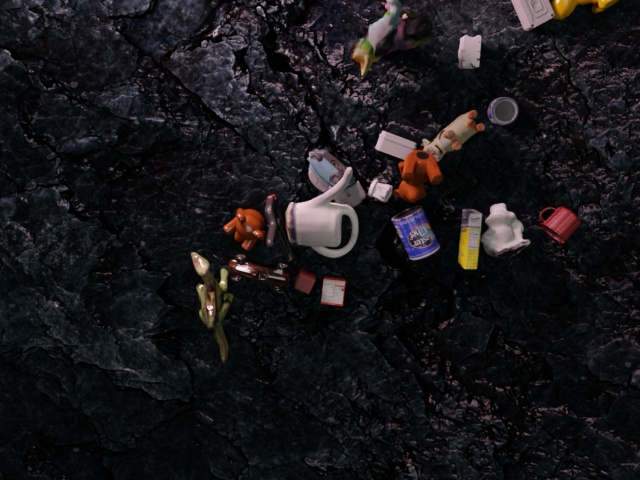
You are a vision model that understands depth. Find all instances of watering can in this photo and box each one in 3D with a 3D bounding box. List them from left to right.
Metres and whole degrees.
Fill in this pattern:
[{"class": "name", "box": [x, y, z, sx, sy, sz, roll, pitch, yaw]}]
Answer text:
[{"class": "watering can", "box": [0.005, -0.078, 1.553, 0.224, 0.106, 0.339, 2, 130, 5]}]

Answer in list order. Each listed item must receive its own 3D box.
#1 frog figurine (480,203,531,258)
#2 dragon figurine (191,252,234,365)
[{"class": "frog figurine", "box": [0.565, -0.027, 1.613, 0.136, 0.121, 0.162, -27, 63, 14]}, {"class": "dragon figurine", "box": [-0.332, 0.229, 1.584, 0.122, 0.244, 0.408, -11, 98, -2]}]
